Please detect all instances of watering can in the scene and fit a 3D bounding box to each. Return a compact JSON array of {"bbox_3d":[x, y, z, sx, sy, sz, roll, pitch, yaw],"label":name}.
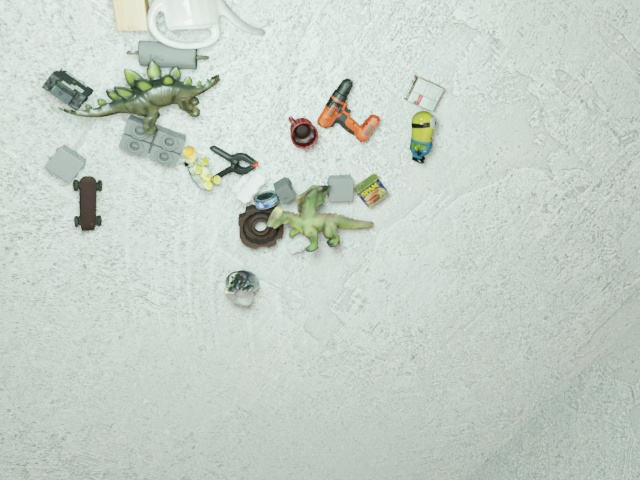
[{"bbox_3d":[-0.339,-0.687,1.523,0.349,0.105,0.220,-15,115,-21],"label":"watering can"}]

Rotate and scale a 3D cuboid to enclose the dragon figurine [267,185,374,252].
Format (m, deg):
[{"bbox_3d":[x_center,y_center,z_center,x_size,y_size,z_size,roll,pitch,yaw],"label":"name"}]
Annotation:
[{"bbox_3d":[0.006,-0.093,1.847,0.412,0.125,0.237,-16,134,-15],"label":"dragon figurine"}]

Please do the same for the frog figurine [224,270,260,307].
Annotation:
[{"bbox_3d":[-0.297,0.188,1.992,0.138,0.125,0.156,-26,156,-5],"label":"frog figurine"}]
